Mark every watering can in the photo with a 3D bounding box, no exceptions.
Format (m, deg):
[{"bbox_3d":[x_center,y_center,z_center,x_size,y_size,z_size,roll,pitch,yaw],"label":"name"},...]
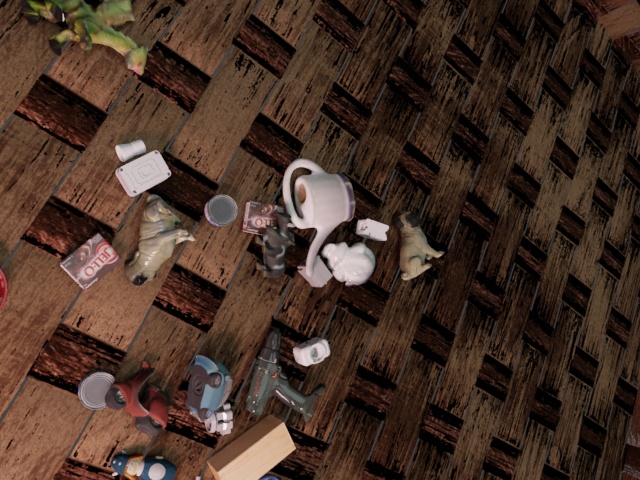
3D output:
[{"bbox_3d":[0.005,-0.077,1.526,0.225,0.103,0.350,-8,82,-31],"label":"watering can"}]

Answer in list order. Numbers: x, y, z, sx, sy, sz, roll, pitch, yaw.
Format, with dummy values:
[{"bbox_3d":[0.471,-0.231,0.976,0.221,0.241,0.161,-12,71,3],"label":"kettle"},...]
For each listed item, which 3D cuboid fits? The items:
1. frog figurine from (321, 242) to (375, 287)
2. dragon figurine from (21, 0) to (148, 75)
[{"bbox_3d":[0.088,0.059,1.565,0.138,0.124,0.157,-46,122,-4],"label":"frog figurine"},{"bbox_3d":[-0.577,-0.582,1.263,0.406,0.121,0.247,56,46,-16],"label":"dragon figurine"}]
